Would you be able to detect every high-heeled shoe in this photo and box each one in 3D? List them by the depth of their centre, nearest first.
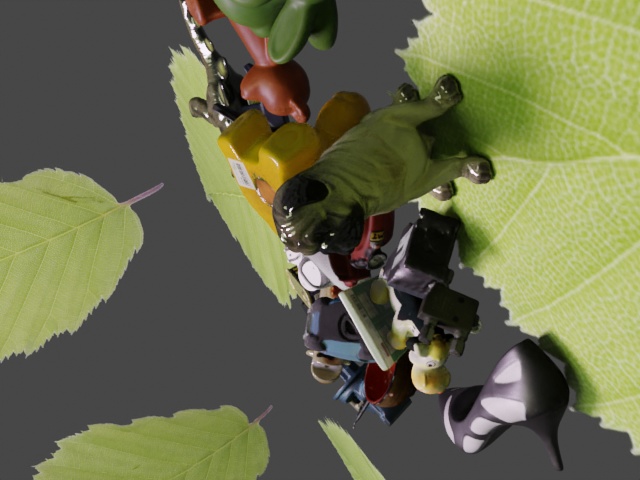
[{"bbox_3d":[0.181,0.162,0.603,0.145,0.086,0.249,68,161,-7],"label":"high-heeled shoe"}]

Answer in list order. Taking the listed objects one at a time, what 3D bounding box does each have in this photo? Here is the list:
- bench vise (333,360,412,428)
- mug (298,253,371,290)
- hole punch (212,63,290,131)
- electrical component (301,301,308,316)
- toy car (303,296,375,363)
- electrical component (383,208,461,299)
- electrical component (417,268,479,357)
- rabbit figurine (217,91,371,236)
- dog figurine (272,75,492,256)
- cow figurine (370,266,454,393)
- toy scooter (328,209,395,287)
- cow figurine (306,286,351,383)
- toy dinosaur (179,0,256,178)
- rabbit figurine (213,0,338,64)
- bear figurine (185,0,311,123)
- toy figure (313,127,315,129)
[{"bbox_3d":[0.064,0.268,1.078,0.241,0.129,0.223,43,173,15],"label":"bench vise"},{"bbox_3d":[0.027,0.040,0.864,0.107,0.109,0.081,53,169,-15],"label":"mug"},{"bbox_3d":[-0.091,-0.208,0.840,0.116,0.092,0.142,33,-174,-7],"label":"hole punch"},{"bbox_3d":[0.004,0.164,1.244,0.134,0.058,0.115,60,163,8],"label":"electrical component"},{"bbox_3d":[0.060,0.147,0.861,0.102,0.162,0.109,48,-137,-55],"label":"toy car"},{"bbox_3d":[0.105,0.023,0.588,0.048,0.075,0.119,21,155,1],"label":"electrical component"},{"bbox_3d":[0.145,0.078,0.596,0.063,0.094,0.021,22,152,6],"label":"electrical component"},{"bbox_3d":[0.003,-0.089,0.588,0.122,0.173,0.162,11,138,47],"label":"rabbit figurine"},{"bbox_3d":[0.030,-0.057,0.497,0.121,0.190,0.172,62,167,0],"label":"dog figurine"},{"bbox_3d":[0.123,0.093,0.645,0.098,0.068,0.167,107,150,-49],"label":"cow figurine"},{"bbox_3d":[0.049,0.001,0.722,0.184,0.075,0.135,-177,81,-74],"label":"toy scooter"},{"bbox_3d":[0.022,0.161,0.978,0.127,0.086,0.195,79,-159,-72],"label":"cow figurine"},{"bbox_3d":[-0.157,-0.240,0.996,0.199,0.105,0.470,22,147,58],"label":"toy dinosaur"},{"bbox_3d":[-0.039,-0.259,0.529,0.170,0.121,0.158,19,130,49],"label":"rabbit figurine"},{"bbox_3d":[-0.088,-0.242,0.702,0.120,0.132,0.195,-119,16,-54],"label":"bear figurine"},{"bbox_3d":[-0.014,-0.111,0.768,0.089,0.082,0.180,65,163,-9],"label":"toy figure"}]
